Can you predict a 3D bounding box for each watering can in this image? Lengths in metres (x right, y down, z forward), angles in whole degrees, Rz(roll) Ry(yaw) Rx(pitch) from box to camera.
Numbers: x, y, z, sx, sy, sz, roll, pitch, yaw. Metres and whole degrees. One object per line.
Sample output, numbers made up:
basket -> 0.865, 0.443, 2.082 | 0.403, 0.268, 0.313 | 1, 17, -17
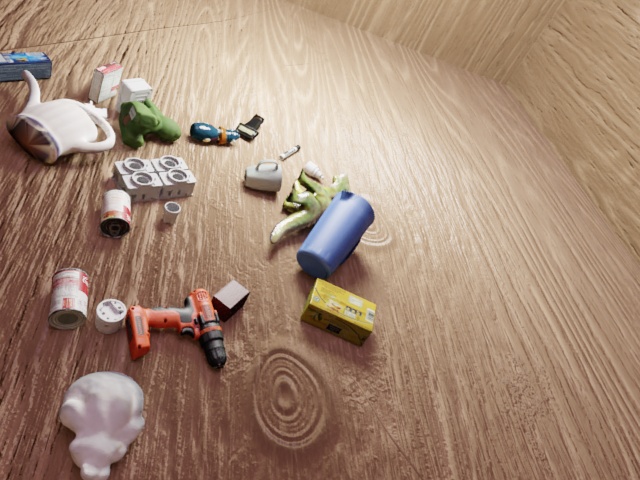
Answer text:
watering can -> -0.710, -0.318, 1.341 | 0.348, 0.102, 0.229 | 33, 39, 5

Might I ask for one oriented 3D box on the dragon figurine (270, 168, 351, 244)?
dragon figurine -> 0.005, -0.077, 1.523 | 0.242, 0.120, 0.420 | 30, 46, -11

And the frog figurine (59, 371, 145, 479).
frog figurine -> -0.364, 0.304, 0.850 | 0.136, 0.121, 0.163 | 36, 22, -23
